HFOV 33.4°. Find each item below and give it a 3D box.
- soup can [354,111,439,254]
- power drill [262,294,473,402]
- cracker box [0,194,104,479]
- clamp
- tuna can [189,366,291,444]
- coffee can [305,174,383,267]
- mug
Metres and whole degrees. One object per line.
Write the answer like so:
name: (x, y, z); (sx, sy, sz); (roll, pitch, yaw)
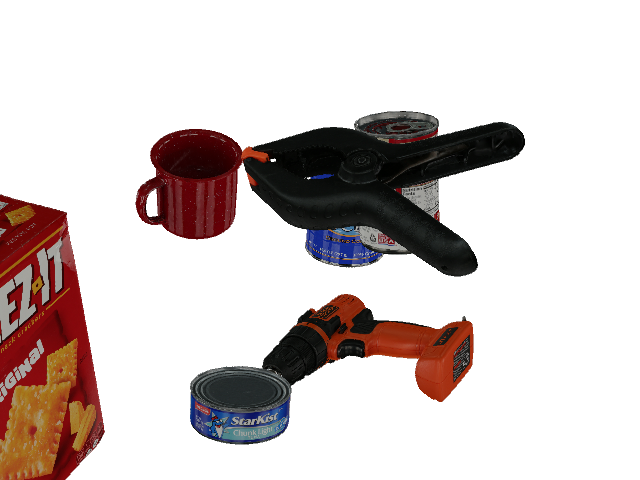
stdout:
soup can: (0.064, -0.047, 0.870); (0.068, 0.102, 0.068); (-3, 22, 1)
power drill: (0.053, 0.116, 1.116); (0.188, 0.057, 0.184); (10, 25, 27)
cracker box: (-0.233, 0.101, 0.755); (0.072, 0.214, 0.164); (12, 35, 21)
clamp: (0.030, -0.028, 0.633); (0.172, 0.039, 0.120); (0, 38, 18)
tuna can: (-0.068, 0.139, 0.903); (0.086, 0.034, 0.086); (3, 17, -1)
coffee can: (0.036, -0.052, 1.337); (0.103, 0.140, 0.103); (3, 27, -2)
mug: (-0.136, -0.051, 1.088); (0.117, 0.081, 0.093); (-27, 49, -34)
